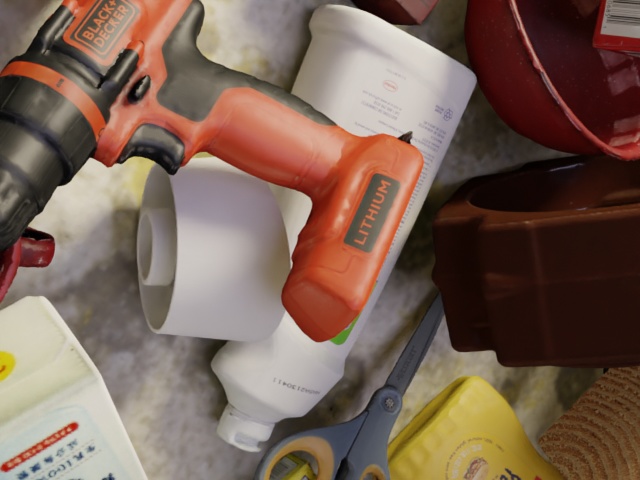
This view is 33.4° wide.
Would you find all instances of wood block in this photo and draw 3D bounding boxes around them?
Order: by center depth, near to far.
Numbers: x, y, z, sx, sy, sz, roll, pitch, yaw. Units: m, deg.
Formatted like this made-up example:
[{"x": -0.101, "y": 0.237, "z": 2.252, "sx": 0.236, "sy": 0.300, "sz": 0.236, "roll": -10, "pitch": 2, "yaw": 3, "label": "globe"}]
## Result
[{"x": 0.243, "y": 0.162, "z": 0.666, "sx": 0.091, "sy": 0.090, "sz": 0.205, "roll": -47, "pitch": 124, "yaw": 8, "label": "wood block"}]

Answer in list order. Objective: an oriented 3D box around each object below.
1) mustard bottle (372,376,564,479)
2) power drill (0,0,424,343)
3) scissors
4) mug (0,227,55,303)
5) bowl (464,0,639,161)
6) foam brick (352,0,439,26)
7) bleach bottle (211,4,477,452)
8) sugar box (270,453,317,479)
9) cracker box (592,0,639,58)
[{"x": 0.131, "y": 0.185, "z": 0.683, "sx": 0.096, "sy": 0.058, "sz": 0.191, "roll": -44, "pitch": 90, "yaw": -12, "label": "mustard bottle"}, {"x": -0.056, "y": -0.032, "z": 0.483, "sx": 0.187, "sy": 0.057, "sz": 0.184, "roll": 32, "pitch": 60, "yaw": -10, "label": "power drill"}, {"x": 0.021, "y": 0.100, "z": 0.647, "sx": 0.096, "sy": 0.016, "sz": 0.201, "roll": 23, "pitch": 65, "yaw": -16, "label": "scissors"}, {"x": -0.184, "y": -0.004, "z": 0.503, "sx": 0.117, "sy": 0.082, "sz": 0.093, "roll": 5, "pitch": 100, "yaw": -29, "label": "mug"}, {"x": 0.135, "y": -0.113, "z": 0.637, "sx": 0.161, "sy": 0.055, "sz": 0.162, "roll": 26, "pitch": 53, "yaw": -40, "label": "bowl"}, {"x": 0.033, "y": -0.164, "z": 0.597, "sx": 0.078, "sy": 0.051, "sz": 0.053, "roll": 40, "pitch": 82, "yaw": -30, "label": "foam brick"}, {"x": -0.004, "y": 0.001, "z": 0.613, "sx": 0.102, "sy": 0.068, "sz": 0.251, "roll": 22, "pitch": 93, "yaw": -29, "label": "bleach bottle"}, {"x": 0.007, "y": 0.227, "z": 0.654, "sx": 0.093, "sy": 0.048, "sz": 0.176, "roll": -40, "pitch": 100, "yaw": -13, "label": "sugar box"}, {"x": 0.258, "y": -0.186, "z": 0.661, "sx": 0.213, "sy": 0.072, "sz": 0.164, "roll": -3, "pitch": 105, "yaw": -50, "label": "cracker box"}]
